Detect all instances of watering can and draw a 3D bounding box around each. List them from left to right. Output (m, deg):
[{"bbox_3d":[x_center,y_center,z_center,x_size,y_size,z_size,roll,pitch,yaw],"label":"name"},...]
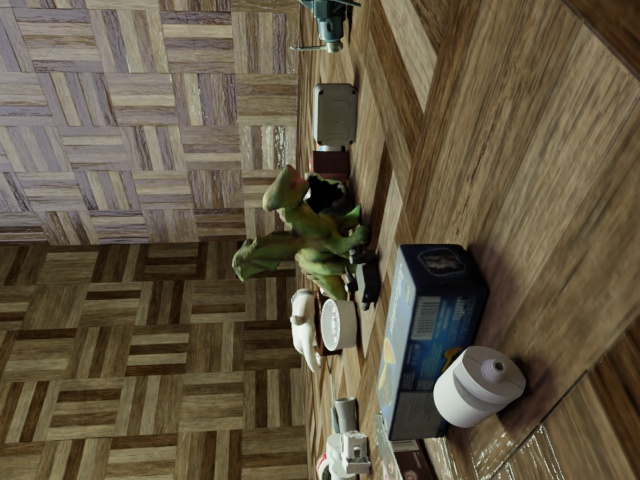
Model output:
[{"bbox_3d":[-0.034,0.235,1.475,0.339,0.104,0.230,75,-173,-49],"label":"watering can"}]

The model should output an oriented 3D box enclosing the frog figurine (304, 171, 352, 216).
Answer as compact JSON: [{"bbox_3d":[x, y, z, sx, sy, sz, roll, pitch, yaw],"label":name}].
[{"bbox_3d":[0.003,-0.054,1.070,0.156,0.123,0.140,99,151,-59],"label":"frog figurine"}]

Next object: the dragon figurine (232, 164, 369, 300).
[{"bbox_3d":[-0.039,0.028,0.947,0.400,0.243,0.125,98,165,-46],"label":"dragon figurine"}]
